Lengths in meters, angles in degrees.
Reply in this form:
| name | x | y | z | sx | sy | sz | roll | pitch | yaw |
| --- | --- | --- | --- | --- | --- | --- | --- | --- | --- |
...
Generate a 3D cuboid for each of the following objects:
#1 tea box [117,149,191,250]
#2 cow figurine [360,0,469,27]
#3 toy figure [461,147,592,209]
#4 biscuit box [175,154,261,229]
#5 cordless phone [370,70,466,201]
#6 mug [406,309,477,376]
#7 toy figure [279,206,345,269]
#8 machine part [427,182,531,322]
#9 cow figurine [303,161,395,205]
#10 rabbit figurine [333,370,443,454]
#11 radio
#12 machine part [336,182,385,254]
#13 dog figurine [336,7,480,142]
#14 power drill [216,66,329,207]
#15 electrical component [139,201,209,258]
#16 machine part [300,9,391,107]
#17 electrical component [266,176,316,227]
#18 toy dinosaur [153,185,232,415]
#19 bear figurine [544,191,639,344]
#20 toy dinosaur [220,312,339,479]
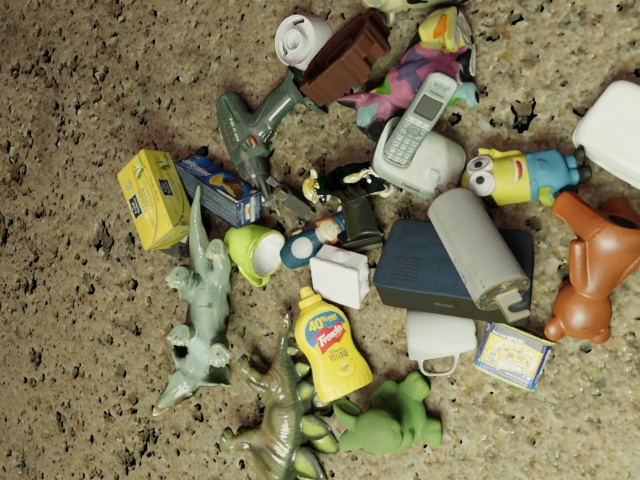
| name | x | y | z | sx | sy | sz | roll | pitch | yaw |
| --- | --- | --- | --- | --- | --- | --- | --- | --- | --- |
| tea box | -0.313 | -0.077 | 1.029 | 0.098 | 0.068 | 0.169 | -34 | 75 | 31 |
| cow figurine | 0.162 | -0.418 | 0.886 | 0.195 | 0.127 | 0.085 | -4 | 87 | 10 |
| toy figure | 0.307 | -0.091 | 0.815 | 0.180 | 0.089 | 0.082 | -7 | 42 | 15 |
| biscuit box | -0.198 | -0.097 | 1.025 | 0.203 | 0.059 | 0.062 | 32 | 134 | 32 |
| cordless phone | 0.174 | -0.159 | 0.817 | 0.146 | 0.089 | 0.184 | 22 | 129 | -12 |
| mug | 0.195 | 0.160 | 0.854 | 0.107 | 0.080 | 0.109 | -7 | 81 | 15 |
| toy figure | -0.001 | -0.002 | 0.964 | 0.154 | 0.058 | 0.064 | -33 | 114 | 18 |
| machine part | 0.219 | 0.010 | 0.756 | 0.079 | 0.079 | 0.243 | -33 | 52 | 19 |
| cow figurine | 0.036 | -0.096 | 0.928 | 0.167 | 0.098 | 0.068 | -9 | 90 | 23 |
| rabbit figurine | 0.098 | 0.277 | 0.841 | 0.159 | 0.170 | 0.121 | -11 | 82 | 23 |
| radio | 0.209 | 0.045 | 0.831 | 0.230 | 0.073 | 0.131 | 7 | 60 | 23 |
| machine part | 0.064 | -0.030 | 0.897 | 0.084 | 0.138 | 0.039 | -7 | 40 | 8 |
| dog figurine | 0.138 | -0.262 | 0.885 | 0.219 | 0.108 | 0.191 | -9 | 75 | 30 |
| power drill | -0.086 | -0.205 | 1.005 | 0.207 | 0.086 | 0.232 | -36 | 75 | 26 |
| electrical component | -0.293 | -0.028 | 1.094 | 0.134 | 0.058 | 0.114 | 22 | 99 | 23 |
| machine part | 0.042 | -0.303 | 0.905 | 0.179 | 0.179 | 0.056 | -41 | 116 | 17 |
| electrical component | -0.056 | -0.066 | 0.972 | 0.045 | 0.102 | 0.078 | -48 | 46 | 11 |
| toy dinosaur | -0.216 | 0.119 | 1.000 | 0.131 | 0.192 | 0.404 | 6 | 76 | -8 |
| bear figurine | 0.384 | 0.046 | 0.770 | 0.120 | 0.132 | 0.195 | 3 | 123 | -8 |
| toy dinosaur | -0.072 | 0.360 | 0.953 | 0.199 | 0.105 | 0.470 | 9 | 96 | 21 |
